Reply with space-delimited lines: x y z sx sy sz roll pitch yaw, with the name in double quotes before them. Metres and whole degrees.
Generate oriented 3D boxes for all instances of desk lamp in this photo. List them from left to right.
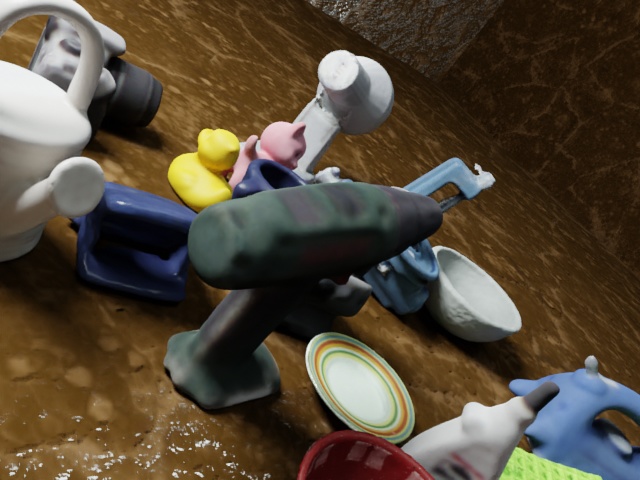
"desk lamp" 0.007 -0.185 0.864 0.118 0.213 0.204 43 25 9

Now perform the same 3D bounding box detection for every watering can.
"watering can" -0.211 -0.079 0.405 0.173 0.194 0.101 40 24 2

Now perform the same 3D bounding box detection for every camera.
"camera" -0.245 -0.179 0.642 0.137 0.100 0.143 19 31 -36

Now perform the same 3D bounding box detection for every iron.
"iron" 0.366 0.247 0.705 0.259 0.141 0.118 34 25 -10

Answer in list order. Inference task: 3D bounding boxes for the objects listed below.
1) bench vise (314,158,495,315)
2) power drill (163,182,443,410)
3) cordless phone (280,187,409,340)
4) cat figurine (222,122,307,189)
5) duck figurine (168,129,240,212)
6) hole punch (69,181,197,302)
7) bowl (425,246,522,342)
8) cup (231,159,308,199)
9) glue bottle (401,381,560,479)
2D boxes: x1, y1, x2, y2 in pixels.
"bench vise" 0.095 -0.031 0.714 0.208 0.219 0.121 31 25 -16
"power drill" -0.021 0.036 0.452 0.230 0.208 0.075 2 43 -53
"cordless phone" 0.005 0.002 0.575 0.148 0.185 0.094 23 28 -30
"cat figurine" -0.067 -0.117 0.761 0.067 0.117 0.128 46 25 16
"duck figurine" -0.124 -0.085 0.667 0.078 0.086 0.104 12 36 -45
"hole punch" -0.152 -0.014 0.500 0.109 0.091 0.101 20 31 -36
"bowl" 0.204 0.091 0.831 0.168 0.074 0.167 31 26 -16
"cup" -0.068 -0.029 0.635 0.091 0.095 0.118 48 26 20
"glue bottle" 0.130 0.171 0.472 0.078 0.173 0.037 37 24 -3
